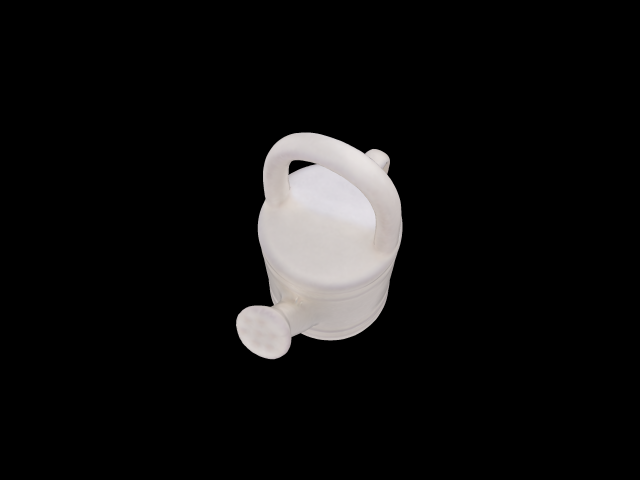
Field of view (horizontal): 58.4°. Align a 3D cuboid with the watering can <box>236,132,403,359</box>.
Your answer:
[{"bbox_3d":[0.006,0.002,0.400,0.101,0.194,0.173,6,64,3],"label":"watering can"}]
